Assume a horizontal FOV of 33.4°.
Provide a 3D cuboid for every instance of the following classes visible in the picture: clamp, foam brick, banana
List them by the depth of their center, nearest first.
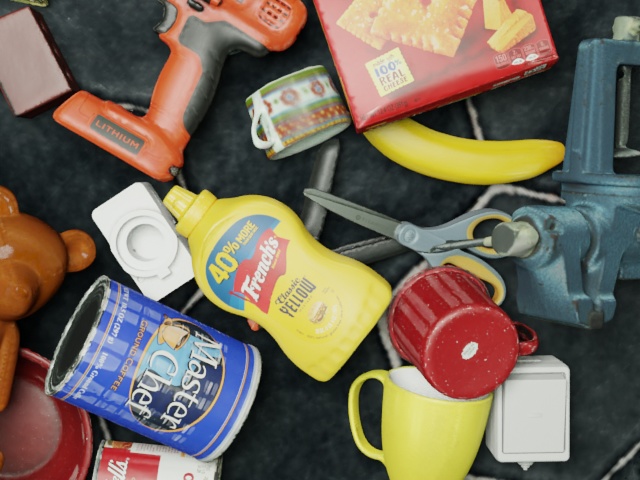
[{"bbox_3d":[-0.239,-0.145,0.875,0.051,0.053,0.078,-27,95,1],"label":"foam brick"},{"bbox_3d":[0.106,-0.084,0.894,0.197,0.037,0.069,23,94,-3],"label":"banana"},{"bbox_3d":[-0.006,0.001,0.896,0.171,0.039,0.120,-38,94,-2],"label":"clamp"}]

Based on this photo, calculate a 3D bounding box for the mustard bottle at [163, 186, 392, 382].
[{"bbox_3d":[-0.043,0.020,0.850,0.191,0.058,0.096,37,100,-2],"label":"mustard bottle"}]

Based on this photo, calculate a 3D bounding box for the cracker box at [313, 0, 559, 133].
[{"bbox_3d":[0.072,-0.209,0.822,0.164,0.072,0.214,-18,92,2],"label":"cracker box"}]

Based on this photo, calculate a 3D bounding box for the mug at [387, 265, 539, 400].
[{"bbox_3d":[0.120,0.078,0.862,0.117,0.081,0.093,7,105,-14],"label":"mug"}]

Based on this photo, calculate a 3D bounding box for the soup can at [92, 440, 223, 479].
[{"bbox_3d":[-0.136,0.206,0.893,0.102,0.068,0.068,6,94,-3],"label":"soup can"}]

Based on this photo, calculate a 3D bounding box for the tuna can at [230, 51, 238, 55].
[{"bbox_3d":[-0.083,-0.196,0.884,0.086,0.034,0.086,0,94,-1],"label":"tuna can"}]

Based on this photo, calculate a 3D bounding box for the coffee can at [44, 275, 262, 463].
[{"bbox_3d":[-0.132,0.104,0.850,0.140,0.103,0.103,28,93,-20],"label":"coffee can"}]

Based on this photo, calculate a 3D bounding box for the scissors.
[{"bbox_3d":[0.089,-0.016,0.881,0.201,0.016,0.096,38,91,-21],"label":"scissors"}]

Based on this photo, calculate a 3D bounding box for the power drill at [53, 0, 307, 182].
[{"bbox_3d":[-0.129,-0.155,0.835,0.184,0.057,0.187,32,90,-4],"label":"power drill"}]

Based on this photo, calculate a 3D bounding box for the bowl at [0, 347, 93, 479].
[{"bbox_3d":[-0.266,0.162,0.892,0.162,0.055,0.162,0,93,-1],"label":"bowl"}]

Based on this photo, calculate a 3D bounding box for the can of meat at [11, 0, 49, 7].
[{"bbox_3d":[-0.265,-0.244,0.867,0.102,0.057,0.084,12,91,-2],"label":"can of meat"}]
